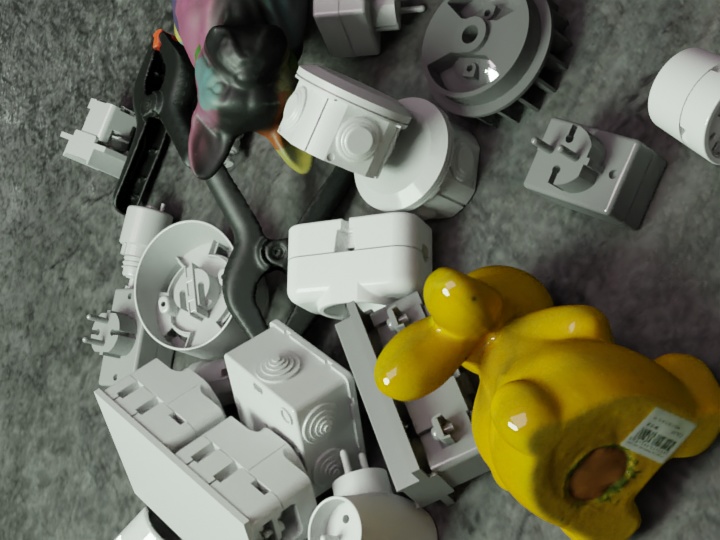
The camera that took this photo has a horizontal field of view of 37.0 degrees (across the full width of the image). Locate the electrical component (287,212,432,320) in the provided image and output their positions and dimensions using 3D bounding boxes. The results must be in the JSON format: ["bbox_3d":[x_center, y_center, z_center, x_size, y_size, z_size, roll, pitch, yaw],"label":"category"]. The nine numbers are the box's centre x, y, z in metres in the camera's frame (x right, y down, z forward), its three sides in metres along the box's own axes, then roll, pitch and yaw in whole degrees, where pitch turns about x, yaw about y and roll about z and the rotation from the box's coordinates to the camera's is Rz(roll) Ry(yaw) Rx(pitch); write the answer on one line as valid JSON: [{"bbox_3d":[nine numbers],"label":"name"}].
[{"bbox_3d":[0.000,0.000,0.737,0.095,0.054,0.059,-6,73,22],"label":"electrical component"}]

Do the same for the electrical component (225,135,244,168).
[{"bbox_3d":[-0.114,-0.123,0.898,0.040,0.040,0.078,-22,63,35],"label":"electrical component"}]

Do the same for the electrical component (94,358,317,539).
[{"bbox_3d":[-0.099,0.147,0.746,0.186,0.060,0.105,28,141,43],"label":"electrical component"}]

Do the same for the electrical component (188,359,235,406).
[{"bbox_3d":[-0.106,0.086,0.826,0.046,0.040,0.040,-16,66,32],"label":"electrical component"}]

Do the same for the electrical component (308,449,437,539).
[{"bbox_3d":[0.004,0.151,0.682,0.044,0.077,0.079,-34,56,29],"label":"electrical component"}]

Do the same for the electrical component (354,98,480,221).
[{"bbox_3d":[0.040,-0.074,0.740,0.080,0.051,0.080,-14,67,38],"label":"electrical component"}]

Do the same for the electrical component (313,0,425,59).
[{"bbox_3d":[0.010,-0.196,0.802,0.077,0.065,0.047,-3,72,11],"label":"electrical component"}]

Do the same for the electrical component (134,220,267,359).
[{"bbox_3d":[-0.124,0.018,0.842,0.099,0.064,0.099,-14,62,26],"label":"electrical component"}]

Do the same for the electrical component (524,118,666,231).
[{"bbox_3d":[0.130,-0.063,0.640,0.066,0.077,0.047,25,94,43],"label":"electrical component"}]

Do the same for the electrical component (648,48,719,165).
[{"bbox_3d":[0.197,-0.094,0.607,0.055,0.055,0.047,-57,44,11],"label":"electrical component"}]

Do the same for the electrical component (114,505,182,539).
[{"bbox_3d":[-0.158,0.212,0.821,0.047,0.055,0.055,-50,50,12],"label":"electrical component"}]

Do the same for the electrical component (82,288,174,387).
[{"bbox_3d":[-0.196,0.055,0.889,0.047,0.076,0.083,-2,75,41],"label":"electrical component"}]

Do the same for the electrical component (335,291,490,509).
[{"bbox_3d":[0.038,0.079,0.684,0.063,0.078,0.121,-27,58,7],"label":"electrical component"}]

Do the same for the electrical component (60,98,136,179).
[{"bbox_3d":[-0.239,-0.125,1.007,0.081,0.042,0.063,22,90,42],"label":"electrical component"}]

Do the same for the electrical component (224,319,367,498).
[{"bbox_3d":[-0.045,0.095,0.731,0.100,0.048,0.099,32,141,42],"label":"electrical component"}]

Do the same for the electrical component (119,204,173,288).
[{"bbox_3d":[-0.188,-0.020,0.931,0.040,0.040,0.078,7,81,42],"label":"electrical component"}]

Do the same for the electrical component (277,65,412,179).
[{"bbox_3d":[-0.011,-0.098,0.702,0.080,0.080,0.051,36,106,42],"label":"electrical component"}]
